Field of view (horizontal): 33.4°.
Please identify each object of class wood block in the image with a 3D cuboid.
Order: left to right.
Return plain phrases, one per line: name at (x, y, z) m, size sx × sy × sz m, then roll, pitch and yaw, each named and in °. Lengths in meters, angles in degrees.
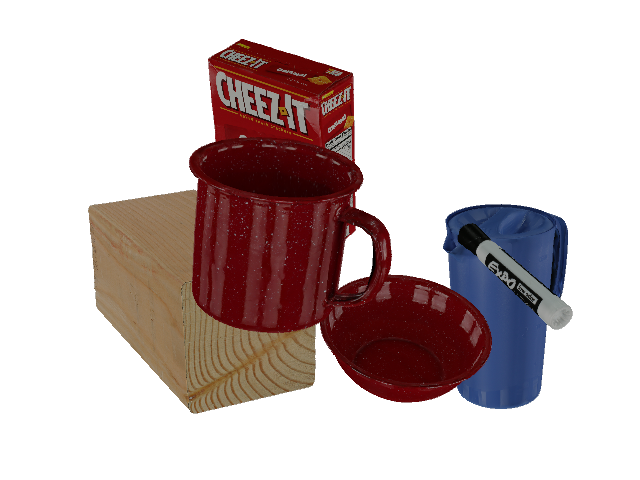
wood block at (-0.089, 0.034, 0.752) m, size 0.090 × 0.090 × 0.206 m, roll -10°, pitch 19°, yaw -26°

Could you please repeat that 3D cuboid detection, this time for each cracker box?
cracker box at (-0.044, -0.108, 1.243) m, size 0.164 × 0.214 × 0.072 m, roll 22°, pitch 43°, yaw 30°

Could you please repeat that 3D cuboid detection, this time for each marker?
marker at (0.134, 0.022, 0.756) m, size 0.020 × 0.020 × 0.121 m, roll 0°, pitch 30°, yaw -30°

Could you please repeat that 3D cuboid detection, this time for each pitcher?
pitcher at (0.234, 0.080, 1.344) m, size 0.149 × 0.243 × 0.145 m, roll 1°, pitch 21°, yaw 12°

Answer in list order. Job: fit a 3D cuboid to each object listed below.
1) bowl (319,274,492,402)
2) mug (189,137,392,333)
bowl at (0.077, 0.101, 1.008) m, size 0.162 × 0.055 × 0.162 m, roll 4°, pitch 36°, yaw -3°
mug at (-0.016, 0.000, 0.577) m, size 0.117 × 0.081 × 0.093 m, roll 16°, pitch 26°, yaw 19°
